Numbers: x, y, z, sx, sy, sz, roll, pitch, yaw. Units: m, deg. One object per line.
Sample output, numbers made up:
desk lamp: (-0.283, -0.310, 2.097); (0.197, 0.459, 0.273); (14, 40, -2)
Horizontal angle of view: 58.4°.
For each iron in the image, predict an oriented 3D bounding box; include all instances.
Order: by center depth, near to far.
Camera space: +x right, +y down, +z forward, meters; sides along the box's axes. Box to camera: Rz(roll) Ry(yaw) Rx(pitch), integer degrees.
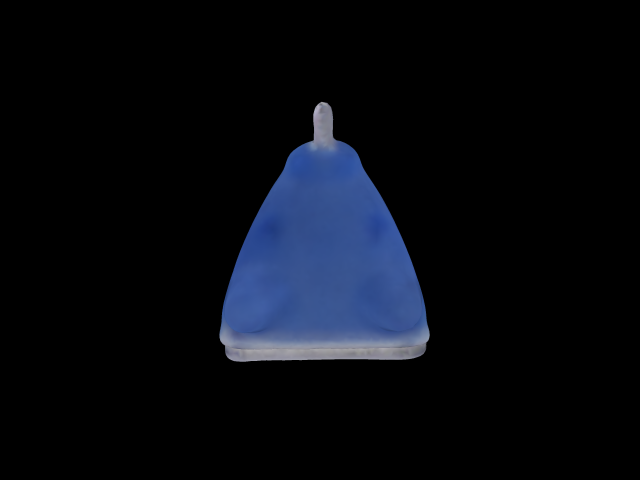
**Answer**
iron: (0.004, 0.001, 0.400); (0.118, 0.141, 0.258); (0, 0, 0)
